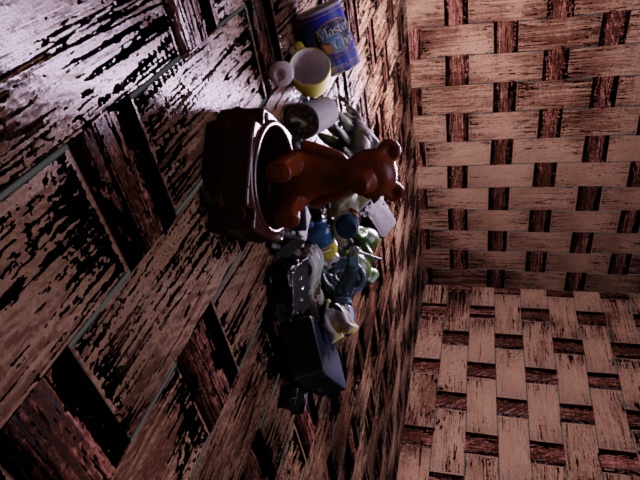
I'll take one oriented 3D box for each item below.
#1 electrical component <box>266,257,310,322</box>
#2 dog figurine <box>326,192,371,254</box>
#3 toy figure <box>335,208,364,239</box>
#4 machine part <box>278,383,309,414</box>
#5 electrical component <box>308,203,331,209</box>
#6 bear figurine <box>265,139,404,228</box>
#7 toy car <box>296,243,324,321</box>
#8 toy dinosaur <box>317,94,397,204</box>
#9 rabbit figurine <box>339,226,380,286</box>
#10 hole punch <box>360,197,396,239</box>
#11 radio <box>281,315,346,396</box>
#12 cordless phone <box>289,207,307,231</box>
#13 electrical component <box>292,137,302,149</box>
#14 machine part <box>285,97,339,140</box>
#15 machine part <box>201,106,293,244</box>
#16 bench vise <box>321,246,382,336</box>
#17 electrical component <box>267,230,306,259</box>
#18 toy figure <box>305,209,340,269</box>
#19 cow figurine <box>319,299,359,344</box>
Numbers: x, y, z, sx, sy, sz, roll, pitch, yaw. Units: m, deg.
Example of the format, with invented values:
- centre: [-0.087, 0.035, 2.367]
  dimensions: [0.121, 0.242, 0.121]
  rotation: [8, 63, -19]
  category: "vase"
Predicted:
- centre: [-0.060, 0.095, 1.101]
  dimensions: [0.134, 0.058, 0.114]
  rotation: [-34, 126, -69]
  category: "electrical component"
- centre: [0.043, -0.076, 1.419]
  dimensions: [0.190, 0.121, 0.172]
  rotation: [-59, -148, 18]
  category: "dog figurine"
- centre: [0.070, -0.044, 1.271]
  dimensions: [0.154, 0.064, 0.057]
  rotation: [-66, 134, -73]
  category: "toy figure"
- centre: [-0.052, 0.345, 1.182]
  dimensions: [0.138, 0.039, 0.084]
  rotation: [45, 57, -70]
  category: "machine part"
- centre: [-0.024, -0.104, 1.182]
  dimensions: [0.119, 0.075, 0.047]
  rotation: [39, 54, -65]
  category: "electrical component"
- centre: [0.030, -0.092, 0.853]
  dimensions: [0.132, 0.196, 0.120]
  rotation: [-62, 152, -54]
  category: "bear figurine"
- centre: [-0.020, 0.103, 1.215]
  dimensions: [0.073, 0.056, 0.201]
  rotation: [-55, 148, -62]
  category: "toy car"
- centre: [0.095, -0.240, 1.361]
  dimensions: [0.198, 0.105, 0.472]
  rotation: [34, 29, -21]
  category: "toy dinosaur"
- centre: [0.107, 0.025, 1.559]
  dimensions: [0.159, 0.121, 0.170]
  rotation: [53, 51, -30]
  category: "rabbit figurine"
- centre: [0.159, -0.067, 1.666]
  dimensions: [0.142, 0.092, 0.115]
  rotation: [-42, 109, -41]
  category: "hole punch"
- centre: [-0.009, 0.263, 1.191]
  dimensions: [0.229, 0.073, 0.131]
  rotation: [55, 19, -61]
  category: "radio"
- centre: [-0.026, -0.107, 1.077]
  dimensions: [0.184, 0.089, 0.146]
  rotation: [-32, 122, -54]
  category: "cordless phone"
- centre: [-0.051, -0.167, 1.132]
  dimensions: [0.078, 0.045, 0.102]
  rotation: [-52, 140, -61]
  category: "electrical component"
- centre: [-0.015, -0.272, 1.189]
  dimensions: [0.243, 0.079, 0.079]
  rotation: [-48, 137, -65]
  category: "machine part"
- centre: [-0.108, -0.101, 0.882]
  dimensions: [0.201, 0.087, 0.201]
  rotation: [27, 66, -70]
  category: "machine part"
- centre: [0.062, 0.115, 1.349]
  dimensions: [0.240, 0.129, 0.224]
  rotation: [107, -8, -48]
  category: "bench vise"
- centre: [-0.060, 0.008, 1.070]
  dimensions: [0.094, 0.063, 0.021]
  rotation: [24, 31, -52]
  category: "electrical component"
- centre: [0.001, -0.005, 1.260]
  dimensions: [0.179, 0.082, 0.089]
  rotation: [69, 28, -46]
  category: "toy figure"
- centre: [0.037, 0.180, 1.229]
  dimensions: [0.098, 0.068, 0.167]
  rotation: [58, 1, 11]
  category: "cow figurine"
